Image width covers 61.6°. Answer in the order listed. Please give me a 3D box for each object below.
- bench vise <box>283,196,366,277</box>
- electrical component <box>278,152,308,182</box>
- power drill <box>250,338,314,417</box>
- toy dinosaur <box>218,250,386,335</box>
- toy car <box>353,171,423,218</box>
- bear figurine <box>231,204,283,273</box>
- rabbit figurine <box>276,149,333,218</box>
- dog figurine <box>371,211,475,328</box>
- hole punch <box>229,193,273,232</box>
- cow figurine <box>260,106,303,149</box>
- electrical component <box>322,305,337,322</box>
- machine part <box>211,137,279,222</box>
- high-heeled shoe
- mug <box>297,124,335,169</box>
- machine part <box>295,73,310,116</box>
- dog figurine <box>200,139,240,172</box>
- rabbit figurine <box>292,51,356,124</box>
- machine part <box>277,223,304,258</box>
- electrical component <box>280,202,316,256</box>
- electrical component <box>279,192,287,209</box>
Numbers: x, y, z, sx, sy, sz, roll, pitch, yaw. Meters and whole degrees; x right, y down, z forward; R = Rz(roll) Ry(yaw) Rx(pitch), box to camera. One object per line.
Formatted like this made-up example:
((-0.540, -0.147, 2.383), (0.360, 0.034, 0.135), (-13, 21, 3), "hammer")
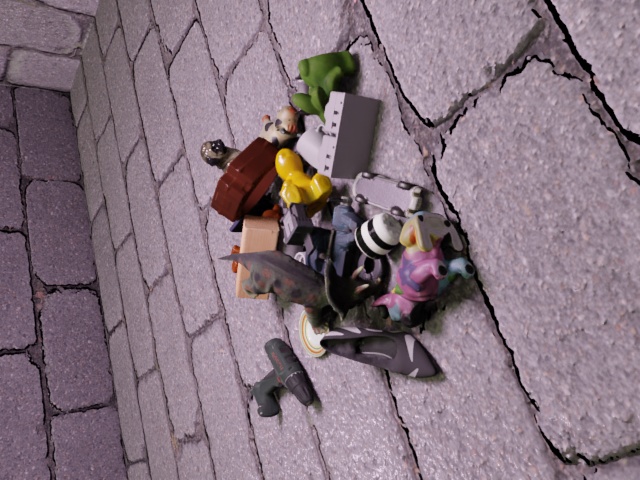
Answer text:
((0.005, -0.005, 1.295), (0.241, 0.129, 0.223), (13, 109, 41), "bench vise")
((-0.071, -0.197, 1.454), (0.102, 0.045, 0.078), (-22, 75, 50), "electrical component")
((-0.113, 0.406, 1.495), (0.232, 0.086, 0.207), (59, 137, 35), "power drill")
((-0.067, 0.083, 1.175), (0.405, 0.131, 0.192), (20, 145, 11), "toy dinosaur")
((0.146, -0.100, 1.169), (0.202, 0.056, 0.073), (25, 105, 48), "toy car")
((-0.175, -0.006, 1.528), (0.120, 0.132, 0.195), (-108, 28, -58), "bear figurine")
((-0.051, -0.148, 1.345), (0.173, 0.122, 0.162), (59, 177, 14), "rabbit figurine")
((0.186, 0.067, 1.082), (0.219, 0.108, 0.191), (-44, 58, 47), "dog figurine")
((-0.204, -0.077, 1.565), (0.142, 0.116, 0.092), (-52, 39, 38), "hole punch")
((-0.118, -0.285, 1.482), (0.194, 0.085, 0.127), (-55, 44, 34), "cow figurine")
((-0.021, 0.134, 1.339), (0.134, 0.058, 0.114), (48, 166, 34), "electrical component")
((-0.188, -0.156, 1.415), (0.087, 0.201, 0.201), (36, 144, 1), "machine part")
((0.117, 0.239, 1.140), (0.249, 0.145, 0.086), (16, 104, 53), "high-heeled shoe")
((0.010, -0.224, 1.328), (0.107, 0.081, 0.109), (50, 128, 25), "mug")
((-0.034, -0.397, 1.408), (0.084, 0.039, 0.138), (7, 95, 47), "machine part")
((-0.253, -0.202, 1.570), (0.121, 0.190, 0.172), (-43, 60, 44), "dog figurine")
((0.020, -0.347, 1.269), (0.121, 0.159, 0.170), (-12, 97, 42), "rabbit figurine")
((-0.085, 0.041, 1.450), (0.079, 0.079, 0.243), (24, 110, 50), "machine part")
((-0.049, -0.020, 1.236), (0.074, 0.048, 0.119), (-54, 40, 46), "electrical component")
((-0.084, -0.114, 1.491), (0.094, 0.021, 0.063), (5, 95, 52), "electrical component")
